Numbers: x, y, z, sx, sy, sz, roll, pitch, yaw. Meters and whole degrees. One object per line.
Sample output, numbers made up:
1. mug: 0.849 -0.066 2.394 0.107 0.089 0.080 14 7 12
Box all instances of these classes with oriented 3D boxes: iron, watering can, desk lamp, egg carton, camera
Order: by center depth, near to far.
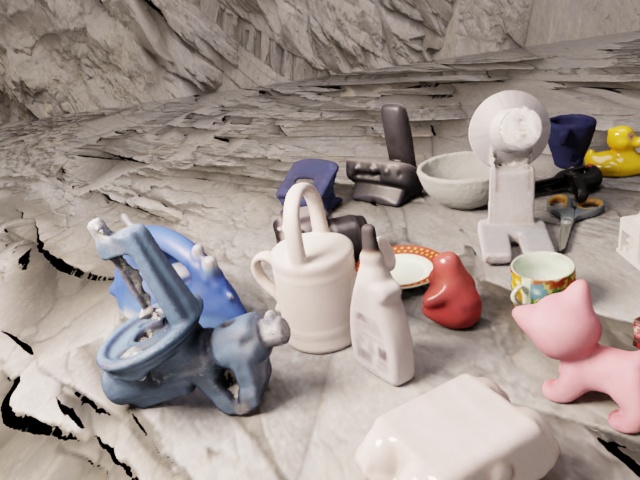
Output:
1. egg carton: 0.110 0.173 0.463 0.150 0.069 0.107 -20 26 -23
2. watering can: 0.000 0.025 0.673 0.173 0.194 0.101 -8 24 2
3. iron: -0.180 0.046 0.751 0.257 0.142 0.119 13 32 39
4. desk lamp: 0.283 -0.102 0.834 0.117 0.214 0.203 -3 25 12
5. camera: 0.008 0.003 0.834 0.137 0.101 0.143 -13 25 -9

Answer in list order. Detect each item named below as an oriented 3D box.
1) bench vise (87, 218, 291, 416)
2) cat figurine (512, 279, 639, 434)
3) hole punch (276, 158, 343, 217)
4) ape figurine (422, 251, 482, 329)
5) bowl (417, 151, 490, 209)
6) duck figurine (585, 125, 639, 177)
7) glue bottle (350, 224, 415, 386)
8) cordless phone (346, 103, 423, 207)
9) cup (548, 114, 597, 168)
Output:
1. bench vise: -0.141 0.071 0.589 0.207 0.220 0.121 -11 24 -6
2. cat figurine: 0.246 0.096 0.527 0.127 0.118 0.067 16 34 43
3. hole punch: -0.020 -0.097 1.076 0.108 0.091 0.101 7 28 30
4. ape figurine: 0.154 0.055 0.681 0.078 0.092 0.076 -18 26 -19
5. bowl: 0.256 -0.098 1.006 0.167 0.075 0.167 -7 24 3
6. duck figurine: 0.541 -0.166 1.045 0.104 0.086 0.078 2 26 22
7. glue bottle: 0.060 0.064 0.594 0.037 0.173 0.077 -23 28 -29
8. cordless phone: 0.116 -0.165 1.066 0.147 0.185 0.094 9 30 34
9. cup: 0.473 -0.181 1.091 0.091 0.095 0.118 7 28 31
